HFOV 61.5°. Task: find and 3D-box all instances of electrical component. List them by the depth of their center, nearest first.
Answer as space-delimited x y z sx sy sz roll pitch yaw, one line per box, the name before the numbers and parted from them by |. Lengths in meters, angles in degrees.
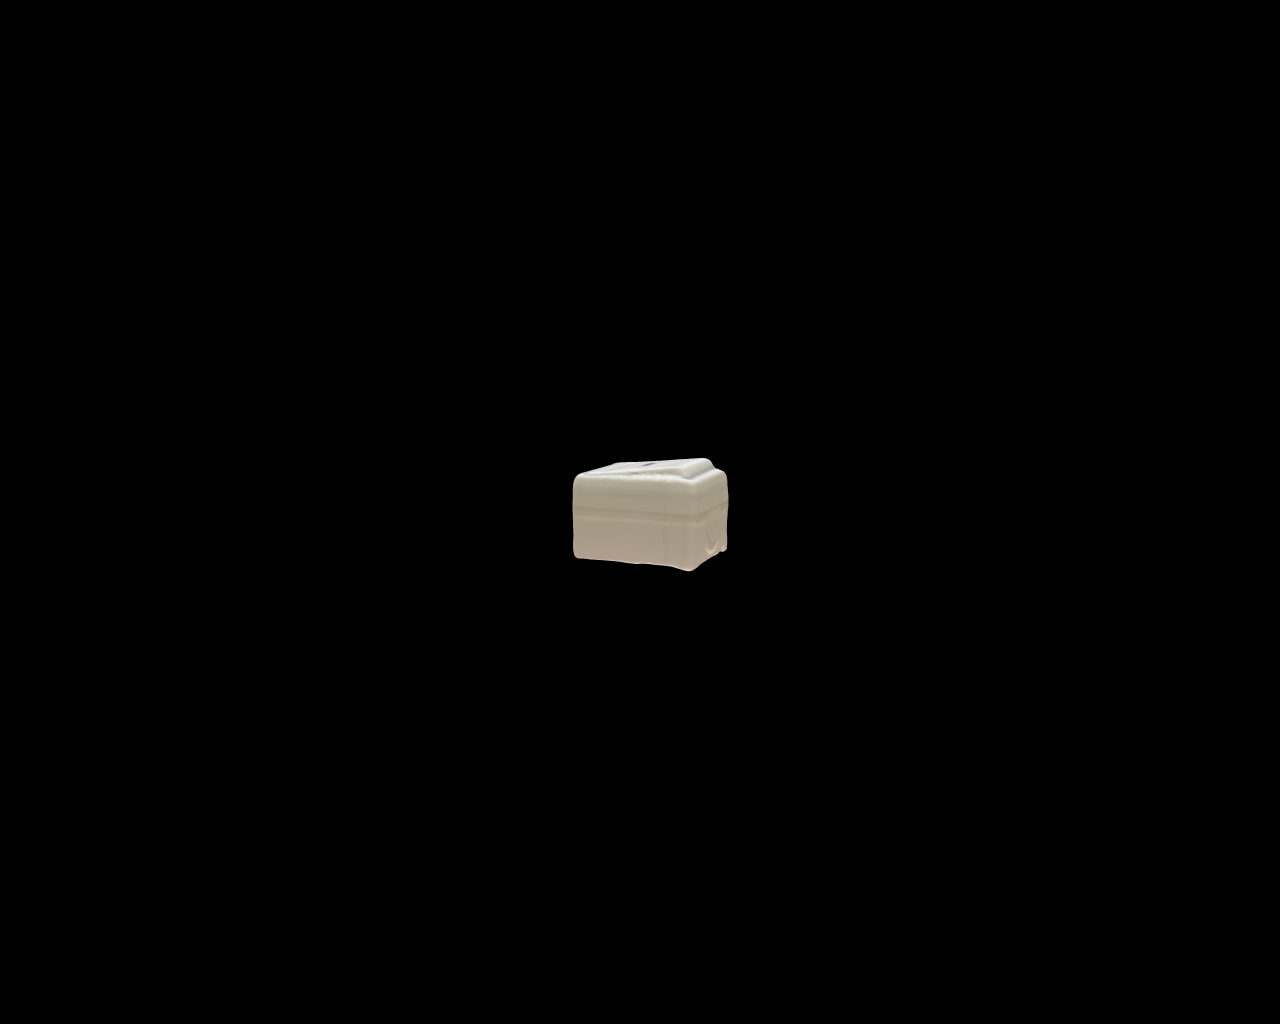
electrical component | 0.001 -0.003 0.650 0.096 0.061 0.062 5 12 24
